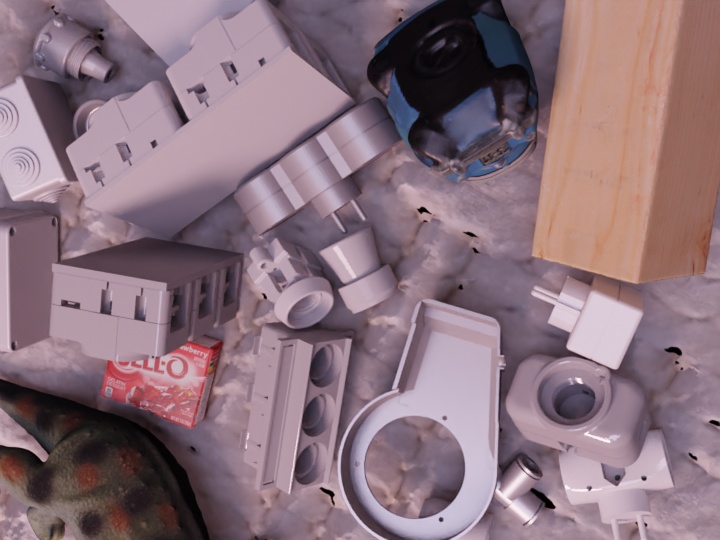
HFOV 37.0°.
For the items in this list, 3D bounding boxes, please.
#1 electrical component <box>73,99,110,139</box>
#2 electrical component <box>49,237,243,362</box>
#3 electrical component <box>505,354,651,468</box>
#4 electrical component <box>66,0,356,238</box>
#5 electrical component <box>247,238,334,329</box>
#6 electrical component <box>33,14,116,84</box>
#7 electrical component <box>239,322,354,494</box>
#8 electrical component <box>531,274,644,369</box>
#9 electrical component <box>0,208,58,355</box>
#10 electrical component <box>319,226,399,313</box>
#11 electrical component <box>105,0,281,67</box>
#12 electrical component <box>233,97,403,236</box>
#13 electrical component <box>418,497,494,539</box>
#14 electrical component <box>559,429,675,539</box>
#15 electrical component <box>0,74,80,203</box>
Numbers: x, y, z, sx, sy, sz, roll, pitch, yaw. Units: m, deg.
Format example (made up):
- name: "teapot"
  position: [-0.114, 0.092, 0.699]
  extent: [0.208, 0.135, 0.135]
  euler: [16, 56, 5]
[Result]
- name: "electrical component"
  position: [-0.195, -0.115, 0.856]
  extent: [0.045, 0.055, 0.045]
  euler: [3, 101, 14]
- name: "electrical component"
  position: [-0.159, 0.021, 0.821]
  extent: [0.089, 0.150, 0.061]
  euler: [9, 101, 13]
- name: "electrical component"
  position: [0.158, 0.100, 0.782]
  extent: [0.095, 0.059, 0.053]
  euler: [15, 69, 27]
- name: "electrical component"
  position: [-0.112, -0.110, 0.797]
  extent: [0.186, 0.105, 0.060]
  euler: [-34, 68, 15]
- name: "electrical component"
  position: [-0.051, 0.012, 0.834]
  extent: [0.048, 0.066, 0.055]
  euler: [-46, 54, 17]
- name: "electrical component"
  position: [-0.225, -0.171, 0.858]
  extent: [0.062, 0.048, 0.048]
  euler: [30, 106, 5]
- name: "electrical component"
  position: [-0.052, 0.105, 0.850]
  extent: [0.063, 0.079, 0.121]
  euler: [20, 107, 41]
- name: "electrical component"
  position: [0.161, 0.029, 0.782]
  extent: [0.077, 0.066, 0.047]
  euler: [24, 105, 10]
- name: "electrical component"
  position: [-0.295, 0.008, 0.893]
  extent: [0.057, 0.078, 0.113]
  euler: [6, 102, 17]
- name: "electrical component"
  position: [0.000, 0.000, 0.831]
  extent: [0.045, 0.045, 0.055]
  euler: [-26, 93, 18]
- name: "electrical component"
  position: [-0.145, -0.227, 0.818]
  extent: [0.150, 0.062, 0.089]
  euler: [46, 108, 3]
- name: "electrical component"
  position: [-0.023, -0.063, 0.821]
  extent: [0.138, 0.052, 0.073]
  euler: [-33, 91, 18]
- name: "electrical component"
  position: [0.073, 0.207, 0.849]
  extent: [0.055, 0.045, 0.045]
  euler: [14, 103, 12]
- name: "electrical component"
  position: [0.194, 0.164, 0.800]
  extent: [0.077, 0.043, 0.079]
  euler: [-15, 62, 17]
- name: "electrical component"
  position: [-0.257, -0.102, 0.853]
  extent: [0.048, 0.099, 0.099]
  euler: [-22, 94, 5]
